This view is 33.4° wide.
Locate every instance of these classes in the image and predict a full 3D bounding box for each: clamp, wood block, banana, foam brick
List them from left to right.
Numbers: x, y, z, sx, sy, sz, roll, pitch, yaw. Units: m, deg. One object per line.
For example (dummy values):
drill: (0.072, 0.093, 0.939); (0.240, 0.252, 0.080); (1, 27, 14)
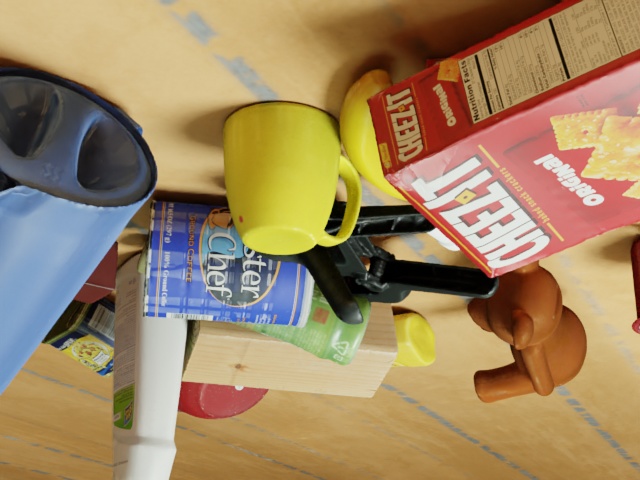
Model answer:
foam brick: (-0.237, 0.023, 1.010); (0.078, 0.051, 0.053); (18, 152, -37)
wood block: (-0.034, 0.096, 1.103); (0.205, 0.090, 0.091); (7, 138, -16)
clamp: (-0.006, 0.001, 0.846); (0.172, 0.120, 0.039); (15, 139, 25)
clamp: (0.062, 0.030, 0.990); (0.164, 0.036, 0.210); (24, 162, -5)
banana: (0.053, -0.070, 0.787); (0.070, 0.037, 0.197); (-21, 153, 19)

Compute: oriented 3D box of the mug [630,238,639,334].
mug: (0.324, 0.036, 0.977); (0.093, 0.081, 0.117); (-18, 152, 40)

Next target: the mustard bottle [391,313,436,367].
mustard bottle: (0.032, 0.126, 1.251); (0.192, 0.058, 0.096); (-9, 161, 24)

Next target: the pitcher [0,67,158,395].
pitcher: (-0.220, 0.007, 0.753); (0.149, 0.145, 0.243); (15, 128, -35)

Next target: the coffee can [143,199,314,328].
coffee can: (-0.080, 0.021, 0.928); (0.140, 0.103, 0.103); (4, 158, -8)

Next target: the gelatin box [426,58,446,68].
gelatin box: (0.113, -0.093, 0.728); (0.073, 0.030, 0.089); (-4, 155, 13)

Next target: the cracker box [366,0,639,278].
cracker box: (0.163, -0.067, 0.664); (0.214, 0.072, 0.164); (-24, 144, 23)

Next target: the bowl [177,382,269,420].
bowl: (-0.103, 0.146, 1.187); (0.161, 0.055, 0.162); (-19, 132, -23)

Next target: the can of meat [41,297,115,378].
can of meat: (-0.243, 0.103, 1.170); (0.083, 0.057, 0.102); (36, 145, -22)

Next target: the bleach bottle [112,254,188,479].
bleach bottle: (-0.171, 0.144, 1.041); (0.068, 0.251, 0.103); (11, 156, -24)
